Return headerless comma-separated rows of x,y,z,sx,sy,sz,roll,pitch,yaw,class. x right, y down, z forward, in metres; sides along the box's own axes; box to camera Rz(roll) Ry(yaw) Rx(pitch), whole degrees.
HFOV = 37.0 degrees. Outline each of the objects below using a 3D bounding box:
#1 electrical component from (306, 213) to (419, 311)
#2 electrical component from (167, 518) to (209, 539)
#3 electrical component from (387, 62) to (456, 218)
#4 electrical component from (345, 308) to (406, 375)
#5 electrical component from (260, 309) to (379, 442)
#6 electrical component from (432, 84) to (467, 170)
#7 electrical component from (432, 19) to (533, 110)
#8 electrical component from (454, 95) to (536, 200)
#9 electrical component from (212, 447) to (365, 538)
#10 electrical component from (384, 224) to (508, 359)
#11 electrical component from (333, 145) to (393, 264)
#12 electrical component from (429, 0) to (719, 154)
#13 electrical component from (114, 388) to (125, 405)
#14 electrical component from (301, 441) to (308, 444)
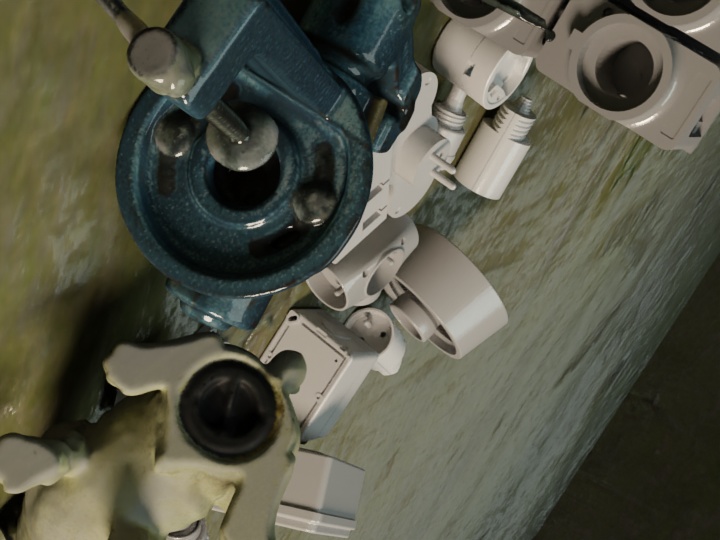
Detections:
0.000,0.000,0.780,0.077,0.044,0.079,-41,157,-29,electrical component
-0.137,0.195,0.811,0.048,0.048,0.062,-34,146,-39,electrical component
0.032,-0.076,0.681,0.052,0.074,0.138,-46,158,-17,electrical component
0.016,0.063,0.916,0.043,0.043,0.081,-51,159,-4,electrical component
-0.040,0.083,0.806,0.096,0.062,0.061,-57,158,12,electrical component
0.058,-0.102,0.751,0.035,0.035,0.061,-16,137,-57,electrical component
0.081,-0.142,0.715,0.055,0.047,0.055,-43,158,-23,electrical component
0.112,-0.101,0.852,0.043,0.043,0.081,-14,137,-59,electrical component
-0.062,0.160,0.807,0.108,0.109,0.056,48,52,-69,electrical component
0.059,0.023,0.860,0.060,0.108,0.108,-42,158,-10,electrical component
-0.019,-0.052,0.647,0.056,0.050,0.089,-43,157,-25,electrical component
0.125,-0.157,0.585,0.060,0.186,0.105,-12,136,-60,electrical component
-0.113,0.082,0.646,0.042,0.064,0.081,-48,164,-53,electrical component
-0.041,0.102,0.865,0.065,0.044,0.044,-50,160,-20,electrical component
